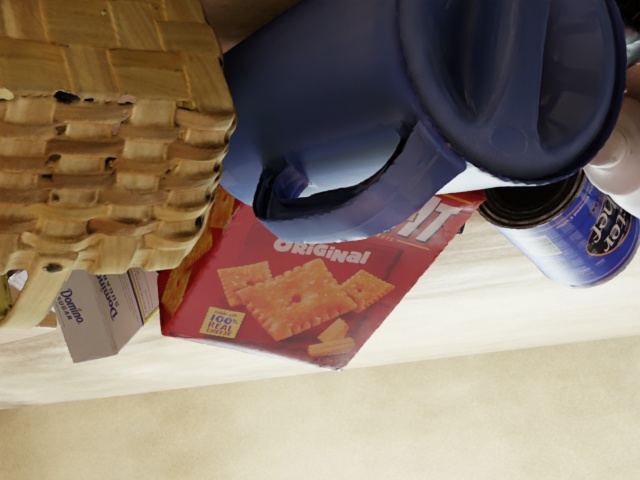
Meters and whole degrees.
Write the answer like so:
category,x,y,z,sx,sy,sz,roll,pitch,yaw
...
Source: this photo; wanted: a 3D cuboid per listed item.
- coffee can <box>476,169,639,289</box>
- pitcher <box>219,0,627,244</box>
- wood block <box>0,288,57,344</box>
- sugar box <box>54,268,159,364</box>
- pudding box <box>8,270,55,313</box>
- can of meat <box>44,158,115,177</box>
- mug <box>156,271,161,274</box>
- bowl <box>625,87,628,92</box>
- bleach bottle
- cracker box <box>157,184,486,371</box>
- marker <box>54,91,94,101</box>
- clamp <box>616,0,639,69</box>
category,x,y,z,sx,sy,sz,roll,pitch,yaw
coffee can,0.202,-0.029,0.906,0.103,0.103,0.140,-14,150,29
pitcher,0.023,-0.072,0.560,0.149,0.145,0.243,-7,179,-32
wood block,-0.360,0.045,1.020,0.090,0.091,0.205,-15,166,31
sugar box,-0.170,0.028,0.893,0.048,0.093,0.176,-12,-168,16
pudding box,-0.233,0.013,0.893,0.039,0.090,0.113,-37,150,3
can of meat,-0.192,-0.026,0.801,0.102,0.057,0.083,-13,-165,25
mug,-0.097,-0.032,0.869,0.081,0.093,0.117,-8,132,-20
bowl,0.112,-0.079,0.688,0.162,0.055,0.162,6,-173,-1
bleach bottle,0.263,-0.057,0.854,0.068,0.102,0.250,-18,170,30
cracker box,-0.005,0.001,0.795,0.164,0.072,0.214,16,130,-26
marker,-0.196,-0.085,0.700,0.121,0.020,0.020,-13,166,25
clamp,0.200,-0.141,0.596,0.120,0.039,0.171,-35,176,8
